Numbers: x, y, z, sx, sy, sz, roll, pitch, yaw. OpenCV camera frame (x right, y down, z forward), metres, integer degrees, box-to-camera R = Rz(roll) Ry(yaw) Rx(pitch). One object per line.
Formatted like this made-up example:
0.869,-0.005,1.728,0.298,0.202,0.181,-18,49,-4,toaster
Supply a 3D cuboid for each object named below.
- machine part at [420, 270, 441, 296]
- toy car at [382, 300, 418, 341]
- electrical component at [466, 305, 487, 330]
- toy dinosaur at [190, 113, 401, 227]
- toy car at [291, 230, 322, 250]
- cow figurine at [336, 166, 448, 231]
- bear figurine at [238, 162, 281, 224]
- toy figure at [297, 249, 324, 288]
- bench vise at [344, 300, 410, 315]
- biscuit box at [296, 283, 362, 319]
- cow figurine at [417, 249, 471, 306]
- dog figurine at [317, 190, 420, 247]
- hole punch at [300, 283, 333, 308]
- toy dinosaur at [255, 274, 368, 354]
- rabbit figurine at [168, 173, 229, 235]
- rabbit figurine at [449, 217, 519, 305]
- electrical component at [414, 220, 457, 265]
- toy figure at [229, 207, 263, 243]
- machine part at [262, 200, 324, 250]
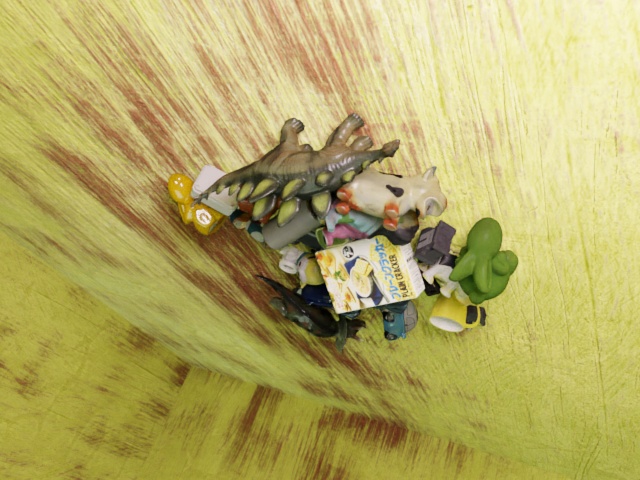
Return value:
0.262,0.104,1.301,0.084,0.039,0.138,53,-172,20,machine part
0.228,0.212,1.536,0.103,0.109,0.161,-5,138,3,toy car
0.399,0.204,1.428,0.078,0.045,0.102,12,152,24,electrical component
-0.059,-0.126,1.000,0.472,0.198,0.105,-4,140,39,toy dinosaur
-0.003,-0.004,1.347,0.202,0.056,0.073,23,147,-2,toy car
0.139,-0.087,0.995,0.195,0.127,0.085,17,154,15,cow figurine
-0.130,-0.087,1.211,0.120,0.132,0.195,0,149,-11,bear figurine
-0.017,0.070,1.419,0.089,0.082,0.180,-17,-176,1,toy figure
0.147,0.101,1.352,0.224,0.129,0.240,26,132,-8,bench vise
0.033,0.169,1.633,0.203,0.063,0.059,25,153,-5,biscuit box
0.312,0.081,1.236,0.167,0.068,0.098,35,112,-26,cow figurine
0.103,-0.069,1.098,0.219,0.191,0.108,-10,152,-10,dog figurine
0.008,0.124,1.520,0.142,0.116,0.092,4,140,32,hole punch
-0.025,0.237,1.685,0.404,0.131,0.192,33,170,-33,toy dinosaur
-0.316,-0.102,1.380,0.173,0.122,0.162,40,162,-4,rabbit figurine
0.320,0.036,1.086,0.121,0.159,0.170,18,140,31,rabbit figurine
0.238,0.012,1.165,0.048,0.075,0.119,29,156,-15,electrical component
-0.180,-0.040,1.421,0.154,0.058,0.064,28,115,-6,toy figure
-0.057,-0.043,1.243,0.079,0.079,0.243,36,136,-25,machine part
